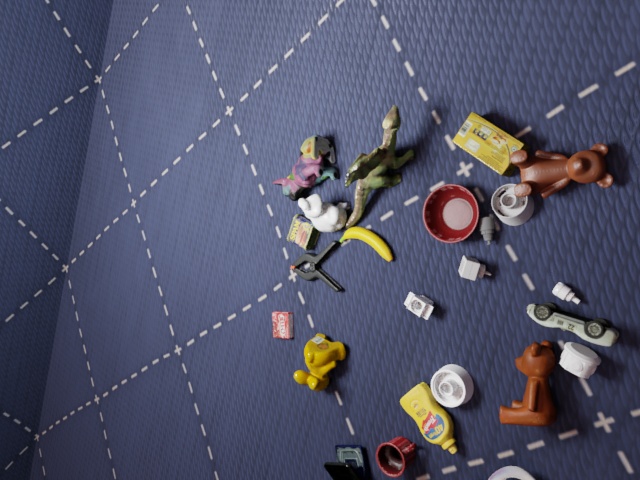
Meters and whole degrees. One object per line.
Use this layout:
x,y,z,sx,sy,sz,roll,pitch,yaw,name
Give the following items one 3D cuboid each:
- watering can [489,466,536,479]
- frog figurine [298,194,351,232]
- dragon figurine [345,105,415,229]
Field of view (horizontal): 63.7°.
0.469,0.735,1.268,0.223,0.104,0.349,-9,83,38,watering can
0.005,-0.082,1.621,0.138,0.160,0.121,20,104,36,frog figurine
0.135,-0.193,1.482,0.123,0.243,0.405,38,109,26,dragon figurine
